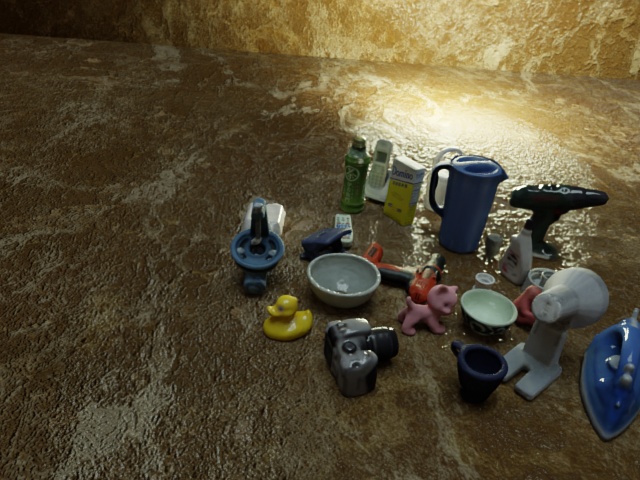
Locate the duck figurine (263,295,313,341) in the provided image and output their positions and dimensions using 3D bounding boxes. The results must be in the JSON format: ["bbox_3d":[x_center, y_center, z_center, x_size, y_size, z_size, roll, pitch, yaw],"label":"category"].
[{"bbox_3d":[-0.065,0.153,1.181,0.105,0.086,0.077,-6,34,-17],"label":"duck figurine"}]

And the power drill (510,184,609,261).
[{"bbox_3d":[0.605,-0.055,1.500,0.229,0.208,0.076,13,33,12],"label":"power drill"}]

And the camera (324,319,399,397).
[{"bbox_3d":[0.087,0.209,1.101,0.137,0.101,0.143,-5,34,-16],"label":"camera"}]

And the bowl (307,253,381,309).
[{"bbox_3d":[0.051,0.103,1.289,0.167,0.075,0.167,4,32,-2],"label":"bowl"}]

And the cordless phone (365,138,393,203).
[{"bbox_3d":[0.213,-0.200,1.692,0.147,0.185,0.094,16,33,16],"label":"cordless phone"}]

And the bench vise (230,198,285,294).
[{"bbox_3d":[-0.150,-0.015,1.309,0.122,0.220,0.207,-6,34,-17],"label":"bench vise"}]

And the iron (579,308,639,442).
[{"bbox_3d":[0.570,0.244,1.081,0.118,0.141,0.259,18,34,20],"label":"iron"}]

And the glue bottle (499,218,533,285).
[{"bbox_3d":[0.488,0.021,1.394,0.037,0.173,0.078,-13,36,-26],"label":"glue bottle"}]

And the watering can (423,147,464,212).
[{"bbox_3d":[0.365,-0.188,1.688,0.101,0.194,0.172,-12,36,-25],"label":"watering can"}]

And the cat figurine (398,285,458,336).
[{"bbox_3d":[0.237,0.138,1.222,0.128,0.118,0.067,-2,33,-12],"label":"cat figurine"}]

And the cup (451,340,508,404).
[{"bbox_3d":[0.284,0.250,1.071,0.092,0.095,0.117,-20,40,-34],"label":"cup"}]

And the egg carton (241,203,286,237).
[{"bbox_3d":[-0.147,-0.044,1.498,0.107,0.069,0.150,5,32,-1],"label":"egg carton"}]

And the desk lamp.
[{"bbox_3d":[0.451,0.170,1.112,0.204,0.214,0.117,-23,42,-38],"label":"desk lamp"}]

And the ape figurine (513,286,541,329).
[{"bbox_3d":[0.466,0.144,1.272,0.076,0.092,0.078,24,36,27],"label":"ape figurine"}]

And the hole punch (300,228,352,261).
[{"bbox_3d":[0.013,0.005,1.424,0.100,0.091,0.109,28,38,32],"label":"hole punch"}]
